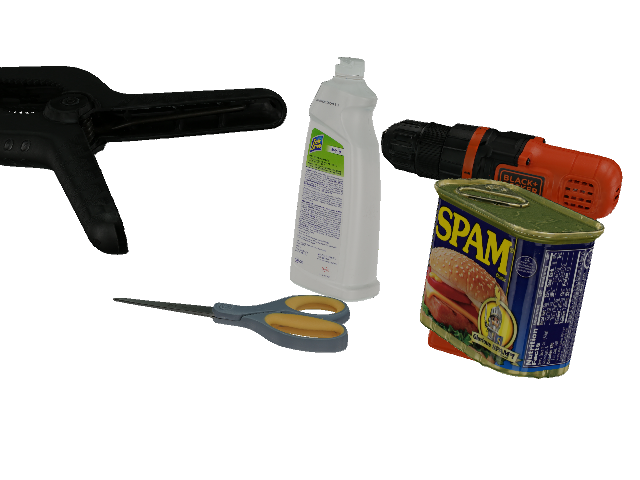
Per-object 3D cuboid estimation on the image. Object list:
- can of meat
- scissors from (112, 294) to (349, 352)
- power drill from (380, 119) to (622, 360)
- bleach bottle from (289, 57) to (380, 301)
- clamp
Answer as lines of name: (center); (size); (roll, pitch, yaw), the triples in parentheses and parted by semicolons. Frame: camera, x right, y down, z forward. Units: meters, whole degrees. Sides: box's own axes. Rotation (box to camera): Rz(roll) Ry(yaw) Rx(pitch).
can of meat: (0.101, 0.019, 0.592); (0.057, 0.084, 0.102); (-3, 20, -28)
scissors: (-0.063, 0.056, 0.891); (0.202, 0.016, 0.096); (13, 22, 24)
power drill: (0.129, 0.003, 0.830); (0.185, 0.188, 0.057); (16, 32, 24)
bleach bottle: (0.026, -0.068, 1.145); (0.103, 0.251, 0.067); (17, 18, 38)
clamp: (-0.136, -0.071, 0.642); (0.210, 0.036, 0.164); (24, 43, 31)
